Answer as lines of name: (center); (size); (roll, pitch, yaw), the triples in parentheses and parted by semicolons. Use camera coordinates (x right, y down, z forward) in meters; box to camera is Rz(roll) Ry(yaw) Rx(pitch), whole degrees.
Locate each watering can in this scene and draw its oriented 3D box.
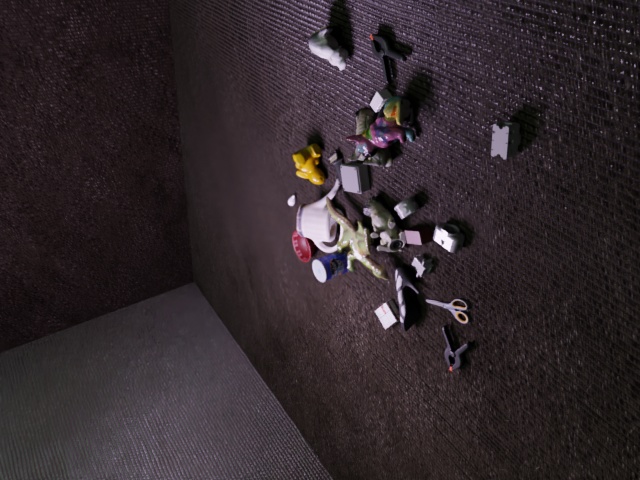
watering can: (0.007, -0.112, 2.216); (0.225, 0.105, 0.342); (9, 112, 24)

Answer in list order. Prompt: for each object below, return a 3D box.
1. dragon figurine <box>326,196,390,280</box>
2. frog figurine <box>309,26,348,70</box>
dragon figurine: (0.146, -0.017, 2.006); (0.412, 0.123, 0.240); (61, 157, 5)
frog figurine: (0.034, -0.684, 1.866); (0.139, 0.122, 0.158); (-93, -19, -77)
